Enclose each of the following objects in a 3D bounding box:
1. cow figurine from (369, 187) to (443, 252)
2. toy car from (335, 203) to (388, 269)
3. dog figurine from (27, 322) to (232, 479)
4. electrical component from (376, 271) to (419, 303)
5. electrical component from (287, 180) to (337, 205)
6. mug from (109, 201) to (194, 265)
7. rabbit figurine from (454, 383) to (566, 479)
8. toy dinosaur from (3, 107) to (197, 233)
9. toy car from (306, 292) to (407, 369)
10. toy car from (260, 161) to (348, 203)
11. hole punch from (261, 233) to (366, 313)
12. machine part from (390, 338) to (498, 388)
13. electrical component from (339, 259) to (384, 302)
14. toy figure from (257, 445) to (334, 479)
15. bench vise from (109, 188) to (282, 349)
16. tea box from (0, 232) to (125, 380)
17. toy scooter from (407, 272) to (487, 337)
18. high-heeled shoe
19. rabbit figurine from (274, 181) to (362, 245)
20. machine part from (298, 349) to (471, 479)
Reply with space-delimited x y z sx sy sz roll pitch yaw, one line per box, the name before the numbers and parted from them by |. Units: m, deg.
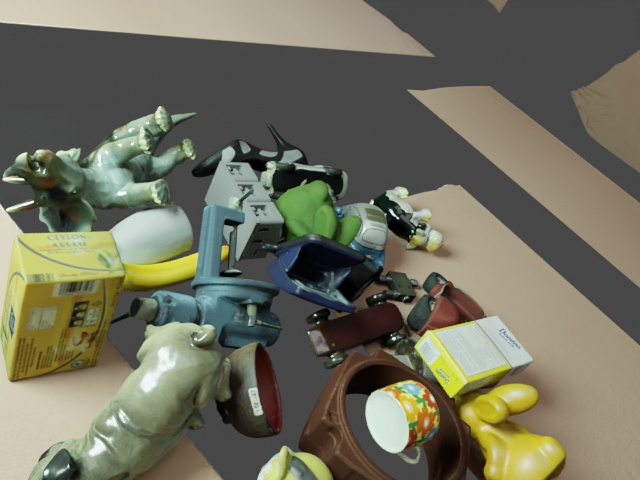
cow figurine | 0.183 -0.037 1.137 0.098 0.068 0.167 -14 52 -39
toy car | 0.077 -0.015 1.006 0.109 0.102 0.162 12 37 -23
dog figurine | -0.185 0.176 0.530 0.121 0.172 0.190 27 27 12
electrical component | 0.150 0.089 1.000 0.094 0.021 0.063 8 41 -30
electrical component | -0.020 -0.074 1.019 0.102 0.078 0.045 8 7 -36
mug | -0.258 -0.008 0.777 0.110 0.080 0.107 29 39 29
rabbit figurine | 0.244 0.277 0.754 0.122 0.162 0.173 -14 36 -30
toy dinosaur | -0.309 -0.112 0.822 0.192 0.131 0.405 -14 19 8
toy car | 0.056 0.140 0.843 0.202 0.053 0.089 -11 73 -42
toy car | -0.029 -0.114 1.066 0.201 0.073 0.056 0 14 -35
hole punch | -0.009 0.055 0.782 0.142 0.116 0.092 19 70 -31
machine part | 0.207 0.198 0.862 0.243 0.079 0.079 9 41 -27
electrical component | 0.062 0.065 0.920 0.048 0.074 0.119 40 40 12
toy figure | -0.048 0.298 0.554 0.089 0.082 0.180 43 31 0
bench vise | -0.142 0.051 0.713 0.223 0.129 0.240 14 71 -34
tea box | -0.281 0.072 0.580 0.098 0.169 0.068 -1 48 -39
toy scooter | 0.236 0.135 0.965 0.135 0.075 0.184 36 31 5
high-heeled shoe | -0.127 -0.133 1.054 0.249 0.086 0.145 -38 104 -35
rabbit figurine | -0.002 -0.003 0.914 0.121 0.159 0.170 12 54 -41
machine part | 0.090 0.255 0.701 0.201 0.087 0.201 33 37 3
